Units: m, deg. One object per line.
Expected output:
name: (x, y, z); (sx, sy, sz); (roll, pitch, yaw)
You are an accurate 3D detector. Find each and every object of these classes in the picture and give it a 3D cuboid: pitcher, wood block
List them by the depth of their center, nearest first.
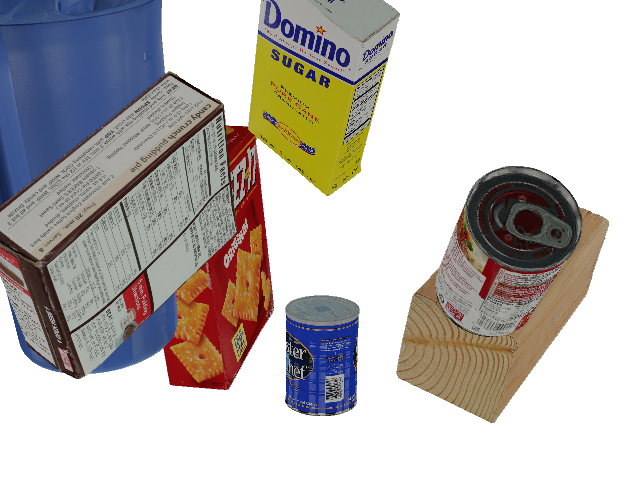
pitcher: (-0.163, -0.037, 0.680); (0.149, 0.243, 0.145); (-10, 24, -15)
wood block: (0.156, 0.045, 0.896); (0.091, 0.090, 0.205); (25, 38, 23)

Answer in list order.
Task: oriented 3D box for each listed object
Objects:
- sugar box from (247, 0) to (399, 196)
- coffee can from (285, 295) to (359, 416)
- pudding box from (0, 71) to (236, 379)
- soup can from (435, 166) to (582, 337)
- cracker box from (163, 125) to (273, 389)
sugar box: (-0.004, -0.118, 0.776); (0.048, 0.093, 0.176); (-41, -20, -26)
coffee can: (0.002, 0.159, 1.487); (0.103, 0.140, 0.103); (1, 17, 0)
pudding box: (-0.087, -0.006, 0.469); (0.039, 0.113, 0.090); (29, -32, 22)
soup can: (0.111, 0.010, 0.649); (0.068, 0.068, 0.102); (0, -28, -5)
cracker box: (-0.105, 0.013, 1.051); (0.072, 0.214, 0.164); (3, 27, 15)
